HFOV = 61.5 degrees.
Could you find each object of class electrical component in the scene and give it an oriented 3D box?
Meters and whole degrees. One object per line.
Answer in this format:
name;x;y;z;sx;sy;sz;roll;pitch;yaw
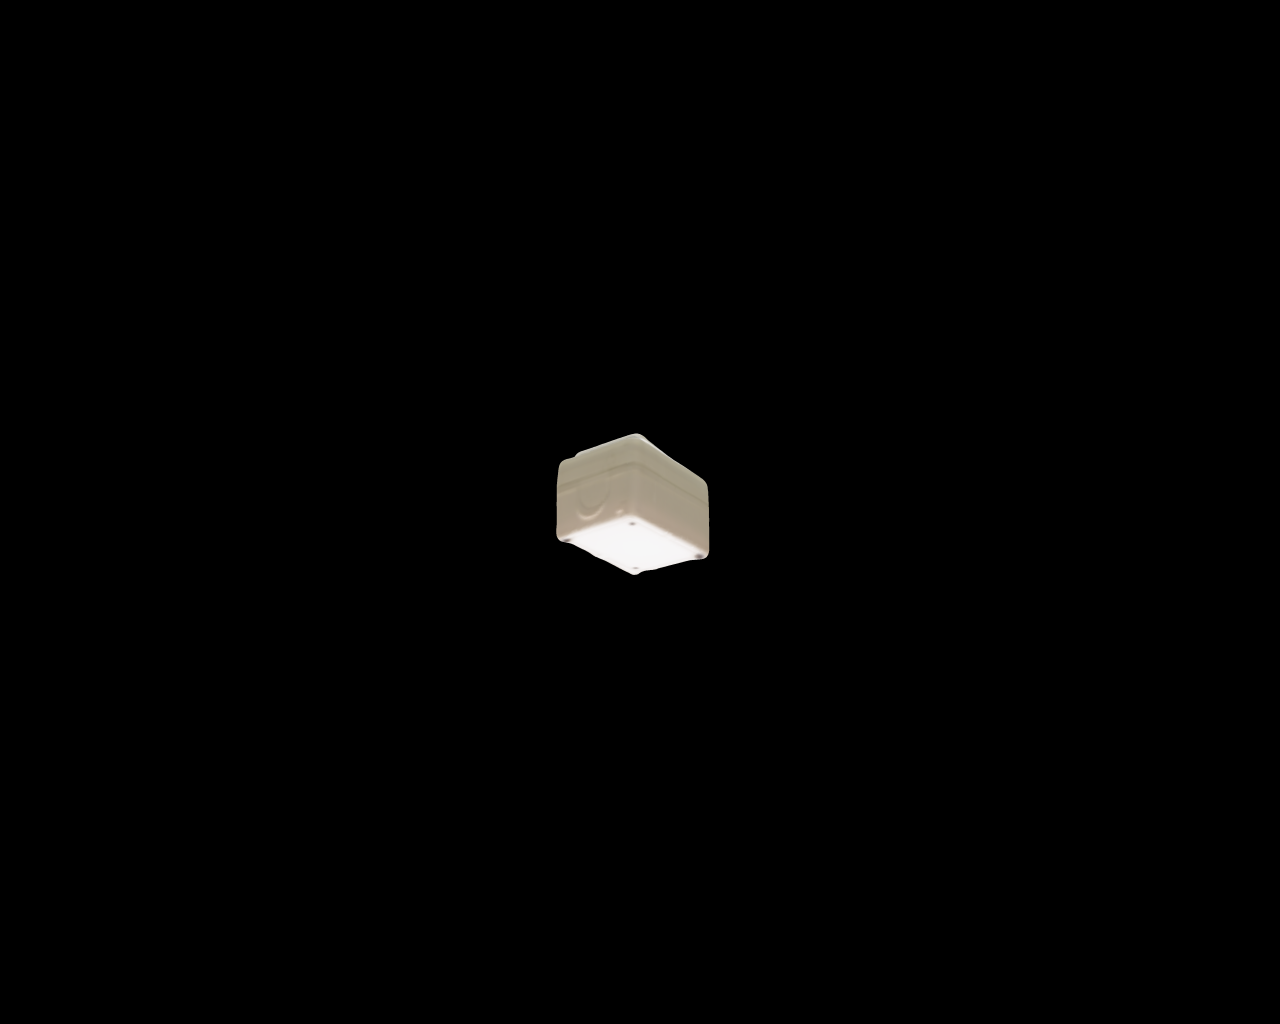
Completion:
electrical component;0.001;-0.003;0.650;0.061;0.061;0.096;-17;-29;32
